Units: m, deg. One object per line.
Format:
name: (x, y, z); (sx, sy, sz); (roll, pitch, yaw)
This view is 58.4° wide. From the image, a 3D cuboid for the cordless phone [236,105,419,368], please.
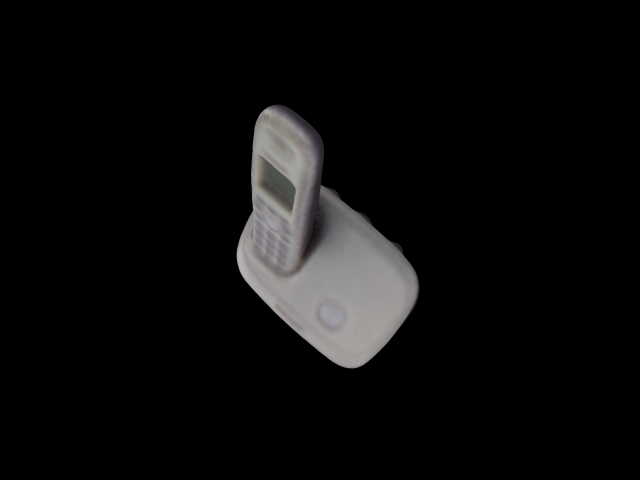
cordless phone: (0.004, 0.001, 0.400); (0.147, 0.185, 0.094); (38, 71, 16)
